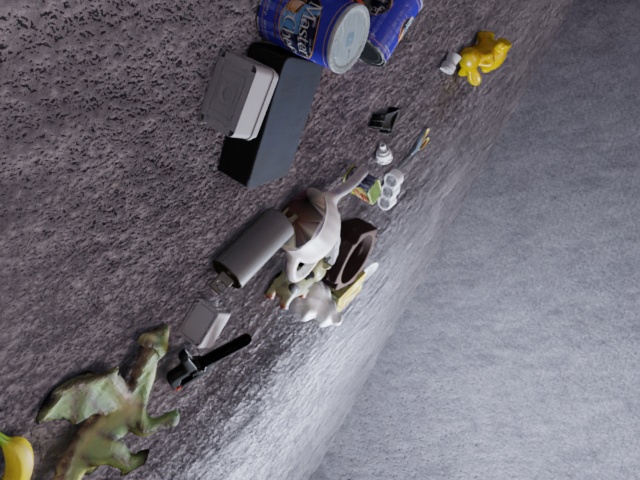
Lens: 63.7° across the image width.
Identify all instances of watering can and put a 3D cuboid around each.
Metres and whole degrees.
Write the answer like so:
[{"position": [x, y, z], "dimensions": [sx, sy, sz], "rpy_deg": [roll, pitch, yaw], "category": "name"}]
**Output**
[{"position": [0.004, -0.062, 1.223], "dimensions": [0.350, 0.105, 0.221], "rpy_deg": [-61, 158, -7], "category": "watering can"}]

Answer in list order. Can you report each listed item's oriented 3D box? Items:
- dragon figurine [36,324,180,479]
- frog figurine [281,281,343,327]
[{"position": [-0.393, 0.315, 0.876], "dimensions": [0.417, 0.123, 0.237], "rpy_deg": [-48, 139, -32], "category": "dragon figurine"}, {"position": [-0.010, 0.182, 1.434], "dimensions": [0.139, 0.161, 0.120], "rpy_deg": [-30, 143, -52], "category": "frog figurine"}]
